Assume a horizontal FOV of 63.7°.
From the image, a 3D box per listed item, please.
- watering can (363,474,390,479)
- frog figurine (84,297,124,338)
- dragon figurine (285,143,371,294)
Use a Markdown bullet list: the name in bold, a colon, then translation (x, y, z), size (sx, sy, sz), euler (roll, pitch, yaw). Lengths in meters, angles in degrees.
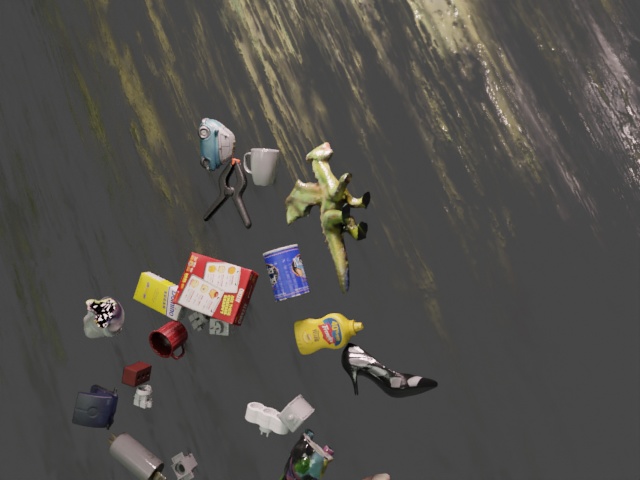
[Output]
- **watering can**: translation (0.195, 0.716, 1.337), size (0.345, 0.104, 0.226), euler (-31, 79, 13)
- **frog figurine**: translation (-0.709, 0.266, 1.691), size (0.138, 0.125, 0.156), euler (36, 137, 8)
- **dragon figurine**: translation (0.004, -0.073, 1.448), size (0.243, 0.122, 0.410), euler (9, 90, 37)
